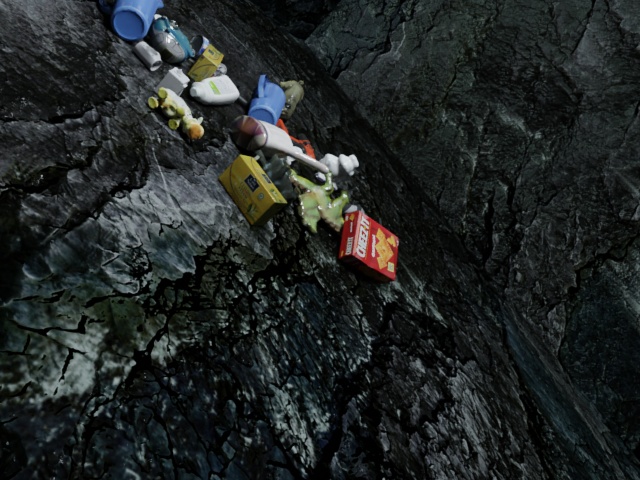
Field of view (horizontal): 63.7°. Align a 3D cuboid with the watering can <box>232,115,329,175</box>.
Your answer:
[{"bbox_3d":[-0.143,-0.309,1.664,0.351,0.103,0.224,33,14,32],"label":"watering can"}]

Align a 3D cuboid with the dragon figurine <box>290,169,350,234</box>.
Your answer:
[{"bbox_3d":[0.005,-0.084,1.665,0.411,0.120,0.246,54,38,4],"label":"dragon figurine"}]

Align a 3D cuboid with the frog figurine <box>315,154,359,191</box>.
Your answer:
[{"bbox_3d":[0.070,-0.289,2.026,0.136,0.158,0.125,42,19,-13],"label":"frog figurine"}]
